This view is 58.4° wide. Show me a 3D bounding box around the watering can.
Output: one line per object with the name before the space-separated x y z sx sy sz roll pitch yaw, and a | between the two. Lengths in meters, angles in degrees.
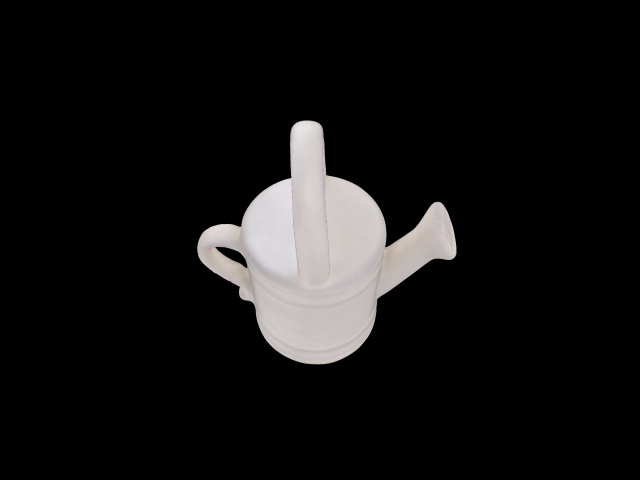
watering can | 0.004 0.000 0.401 0.173 0.194 0.100 -17 56 -12
